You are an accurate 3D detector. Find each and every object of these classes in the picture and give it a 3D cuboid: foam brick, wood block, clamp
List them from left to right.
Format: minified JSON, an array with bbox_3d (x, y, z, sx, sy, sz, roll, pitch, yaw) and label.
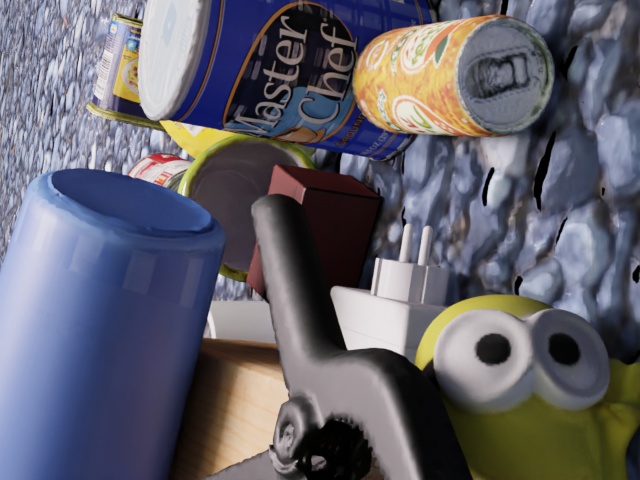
[{"bbox_3d":[-0.020,0.110,0.591,0.206,0.090,0.091,4,87,65],"label":"wood block"},{"bbox_3d":[-0.004,0.001,0.636,0.053,0.051,0.078,42,120,60],"label":"foam brick"},{"bbox_3d":[0.001,0.069,0.427,0.210,0.036,0.164,15,94,60],"label":"clamp"}]

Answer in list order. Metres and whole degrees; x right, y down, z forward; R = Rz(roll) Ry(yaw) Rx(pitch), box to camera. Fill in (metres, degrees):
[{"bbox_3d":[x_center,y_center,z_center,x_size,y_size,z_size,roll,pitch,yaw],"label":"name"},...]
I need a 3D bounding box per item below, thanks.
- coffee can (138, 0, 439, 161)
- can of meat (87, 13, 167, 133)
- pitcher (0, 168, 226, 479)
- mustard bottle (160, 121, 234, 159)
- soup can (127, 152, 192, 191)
[{"bbox_3d":[-0.019,-0.105,0.594,0.103,0.140,0.103,-31,55,59],"label":"coffee can"},{"bbox_3d":[-0.137,-0.138,0.903,0.057,0.102,0.084,39,116,63],"label":"can of meat"},{"bbox_3d":[-0.134,0.086,0.602,0.149,0.144,0.243,37,113,49],"label":"pitcher"},{"bbox_3d":[-0.055,-0.123,0.743,0.096,0.058,0.192,53,147,-2],"label":"mustard bottle"},{"bbox_3d":[-0.114,-0.032,0.860,0.102,0.068,0.068,24,104,64],"label":"soup can"}]
